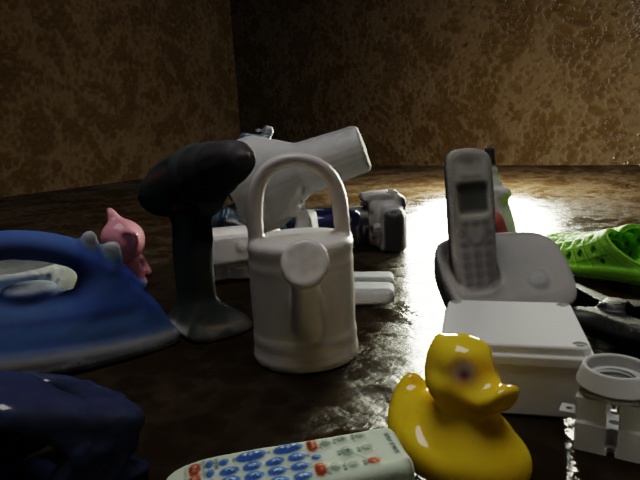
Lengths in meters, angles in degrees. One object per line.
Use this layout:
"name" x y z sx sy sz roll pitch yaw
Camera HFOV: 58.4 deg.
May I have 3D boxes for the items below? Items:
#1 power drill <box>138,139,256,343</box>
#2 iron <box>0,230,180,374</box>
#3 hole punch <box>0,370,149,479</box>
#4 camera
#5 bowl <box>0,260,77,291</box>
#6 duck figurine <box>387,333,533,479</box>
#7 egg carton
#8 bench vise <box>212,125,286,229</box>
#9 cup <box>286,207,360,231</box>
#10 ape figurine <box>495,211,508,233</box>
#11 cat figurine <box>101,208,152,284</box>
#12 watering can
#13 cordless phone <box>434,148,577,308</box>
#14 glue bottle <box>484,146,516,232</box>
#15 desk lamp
"power drill" -0.129 -0.003 0.622 0.076 0.208 0.228 -12 15 -37
"iron" -0.276 0.051 0.562 0.259 0.141 0.118 -6 12 -15
"hole punch" -0.174 0.113 0.361 0.108 0.091 0.101 6 15 39
"camera" 0.080 -0.038 1.010 0.137 0.101 0.143 -3 12 1
"bowl" -0.378 0.062 0.703 0.167 0.075 0.167 -3 12 1
"duck figurine" 0.086 0.100 0.367 0.078 0.086 0.104 -10 13 -30
"egg carton" -0.120 0.017 0.868 0.150 0.069 0.107 -6 12 -13
"bench vise" -0.137 -0.082 0.982 0.208 0.220 0.121 -9 13 -26
"cup" 0.008 0.003 0.842 0.118 0.095 0.091 -9 13 -27
"ape figurine" 0.230 0.006 0.775 0.076 0.092 0.078 0 12 13
"cat figurine" -0.287 0.008 0.835 0.067 0.118 0.127 -6 12 -14
"watering can" -0.015 0.017 0.530 0.101 0.194 0.172 -9 13 -25
"cordless phone" 0.197 -0.008 0.618 0.148 0.185 0.094 -6 12 -13
"glue bottle" 0.249 -0.050 0.840 0.077 0.173 0.037 8 16 43
"desk lamp" -0.012 -0.031 0.715 0.203 0.213 0.118 -2 12 6
